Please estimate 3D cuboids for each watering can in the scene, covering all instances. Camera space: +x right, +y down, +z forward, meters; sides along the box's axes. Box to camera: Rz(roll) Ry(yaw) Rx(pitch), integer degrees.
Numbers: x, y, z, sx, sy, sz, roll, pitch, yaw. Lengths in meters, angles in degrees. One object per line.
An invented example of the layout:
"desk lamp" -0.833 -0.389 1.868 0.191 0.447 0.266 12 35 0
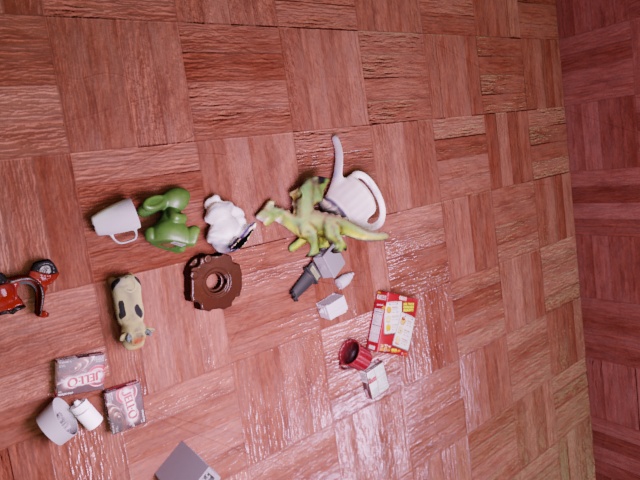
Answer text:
"watering can" 0.084 -0.163 1.735 0.227 0.103 0.346 -40 100 -25

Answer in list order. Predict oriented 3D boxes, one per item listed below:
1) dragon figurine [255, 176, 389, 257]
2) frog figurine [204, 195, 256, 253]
"dragon figurine" 0.005 -0.081 1.614 0.411 0.123 0.241 -10 97 -10
"frog figurine" -0.279 -0.045 1.487 0.160 0.121 0.139 39 75 8
